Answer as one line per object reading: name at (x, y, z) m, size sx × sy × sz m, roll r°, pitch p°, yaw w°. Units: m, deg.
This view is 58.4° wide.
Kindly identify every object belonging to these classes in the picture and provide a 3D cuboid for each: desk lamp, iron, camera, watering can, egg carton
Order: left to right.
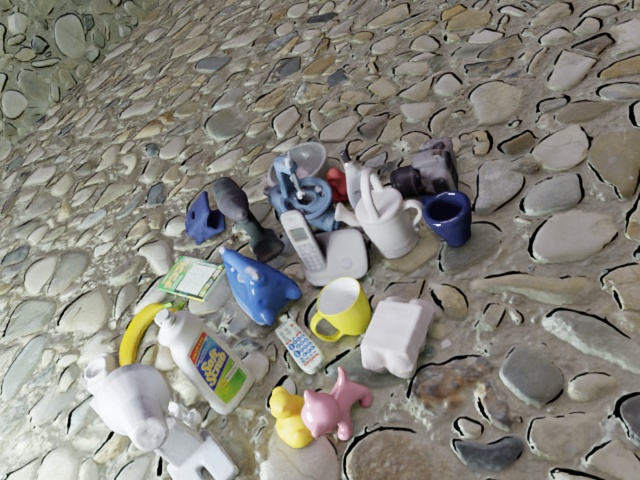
desk lamp at (-0.268, 0.328, 0.983) m, size 0.118 × 0.214 × 0.202 m, roll -45°, pitch 42°, yaw -15°
iron at (-0.158, 0.071, 1.228) m, size 0.119 × 0.142 × 0.257 m, roll -44°, pitch 41°, yaw -14°
watering can at (0.114, -0.057, 1.142) m, size 0.172 × 0.195 × 0.100 m, roll -24°, pitch 41°, yaw 10°
egg carton at (0.136, 0.167, 1.000) m, size 0.107 × 0.070 × 0.150 m, roll 2°, pitch 51°, yaw 34°
camera at (0.223, -0.153, 1.242) m, size 0.136 × 0.101 × 0.143 m, roll -11°, pitch 45°, yaw 24°

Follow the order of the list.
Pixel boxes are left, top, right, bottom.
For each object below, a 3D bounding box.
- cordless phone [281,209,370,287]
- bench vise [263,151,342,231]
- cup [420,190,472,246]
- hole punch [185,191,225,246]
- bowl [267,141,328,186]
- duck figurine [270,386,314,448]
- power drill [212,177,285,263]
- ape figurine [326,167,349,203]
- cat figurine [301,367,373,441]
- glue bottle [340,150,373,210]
cordless phone at (0.011, 0.004, 1.154) m, size 0.147 × 0.186 × 0.094 m, roll -14°, pitch 43°, yaw 20°
bench vise at (-0.069, -0.103, 1.286) m, size 0.206 × 0.220 × 0.121 m, roll -2°, pitch 49°, yaw 32°
cup at (0.247, -0.038, 1.115) m, size 0.092 × 0.095 × 0.117 m, roll -44°, pitch 41°, yaw -13°
hole punch at (-0.311, -0.058, 1.496) m, size 0.101 × 0.091 × 0.108 m, roll -28°, pitch 40°, yaw 6°
bowl at (-0.045, -0.168, 1.448) m, size 0.167 × 0.075 × 0.167 m, roll -18°, pitch 42°, yaw 17°
duck figurine at (-0.052, 0.296, 0.977) m, size 0.077 × 0.086 × 0.104 m, roll -32°, pitch 40°, yaw 0°
power drill at (-0.167, -0.048, 1.302) m, size 0.075 × 0.209 × 0.228 m, roll -36°, pitch 40°, yaw -5°
ape figurine at (0.044, -0.132, 1.342) m, size 0.076 × 0.092 × 0.077 m, roll -30°, pitch 40°, yaw 3°
cat figurine at (0.018, 0.268, 0.936) m, size 0.067 × 0.118 × 0.128 m, roll 10°, pitch 56°, yaw 39°
glue bottle at (0.084, -0.130, 1.250) m, size 0.078 × 0.174 × 0.037 m, roll -17°, pitch 43°, yaw 18°
